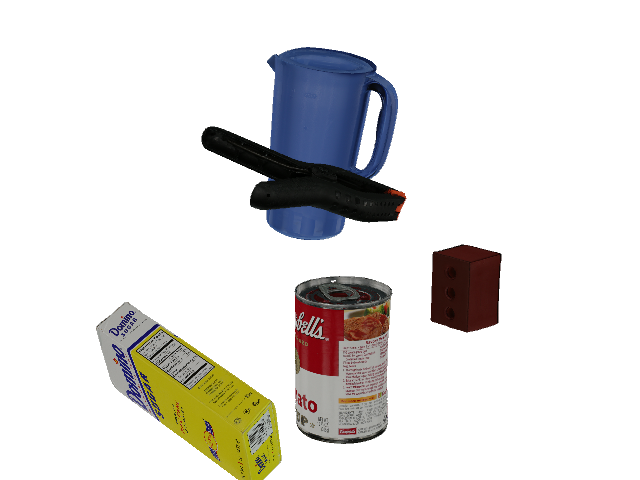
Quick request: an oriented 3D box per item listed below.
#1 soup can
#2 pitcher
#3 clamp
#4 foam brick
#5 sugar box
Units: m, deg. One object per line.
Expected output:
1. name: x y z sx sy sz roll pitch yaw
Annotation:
1. soup can: 0.016 0.083 0.753 0.068 0.102 0.068 0 15 0
2. pitcher: 0.003 -0.126 1.414 0.144 0.243 0.149 -1 24 -20
3. clamp: -0.005 -0.050 1.038 0.209 0.036 0.165 15 20 -23
4. foam brick: 0.150 0.049 1.103 0.051 0.078 0.053 -14 20 -41
5. sugar box: -0.115 0.134 0.925 0.176 0.093 0.048 27 53 27
